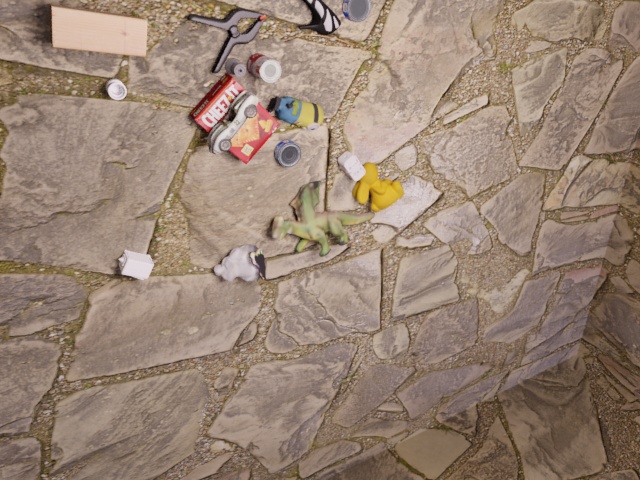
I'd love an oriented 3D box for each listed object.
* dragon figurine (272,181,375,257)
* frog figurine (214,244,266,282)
[{"bbox_3d":[0.005,-0.090,1.788,0.415,0.123,0.238,-31,119,-25],"label":"dragon figurine"},{"bbox_3d":[-0.267,0.085,1.724,0.159,0.126,0.134,-12,139,17],"label":"frog figurine"}]
